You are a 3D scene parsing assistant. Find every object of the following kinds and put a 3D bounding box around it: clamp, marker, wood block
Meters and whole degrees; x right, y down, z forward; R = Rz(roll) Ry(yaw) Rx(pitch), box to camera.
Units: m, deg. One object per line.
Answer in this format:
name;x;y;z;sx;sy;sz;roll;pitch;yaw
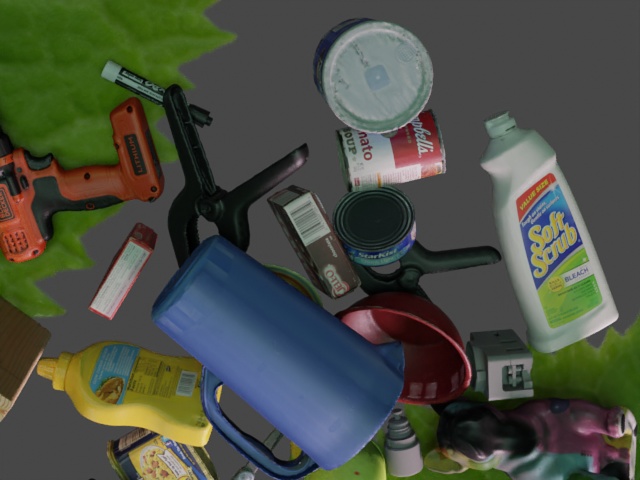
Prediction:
clamp;0.098;0.047;1.146;0.171;0.039;0.120;14;101;-1
marker;-0.165;-0.148;1.093;0.121;0.020;0.020;26;100;-9
clamp;-0.097;-0.038;1.083;0.165;0.036;0.210;20;117;21
wood block;-0.341;0.131;1.049;0.090;0.206;0.090;38;97;-11

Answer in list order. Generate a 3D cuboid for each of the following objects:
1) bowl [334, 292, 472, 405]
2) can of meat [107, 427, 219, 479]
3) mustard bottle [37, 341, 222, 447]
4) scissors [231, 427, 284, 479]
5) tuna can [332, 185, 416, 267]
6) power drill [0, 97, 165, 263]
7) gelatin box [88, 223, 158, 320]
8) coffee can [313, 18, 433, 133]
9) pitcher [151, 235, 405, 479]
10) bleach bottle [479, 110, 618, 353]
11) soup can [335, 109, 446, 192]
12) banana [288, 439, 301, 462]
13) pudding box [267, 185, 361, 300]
bowl;0.087;0.105;1.126;0.162;0.055;0.162;15;141;13
can of meat;-0.170;0.245;1.164;0.084;0.057;0.102;-30;104;1
mustard bottle;-0.201;0.153;1.120;0.191;0.096;0.058;13;134;-2
scissors;-0.077;0.283;1.200;0.202;0.016;0.096;-38;105;5
tuna can;0.057;-0.015;1.106;0.086;0.086;0.034;-15;144;-1
power drill;-0.264;-0.084;1.083;0.187;0.057;0.184;-16;107;3
gelatin box;-0.203;0.031;1.103;0.030;0.073;0.089;30;99;-10
coffee can;0.048;-0.164;1.041;0.102;0.140;0.103;-1;103;-4
pitcher;-0.051;0.116;1.058;0.242;0.149;0.145;39;140;-9
bleach bottle;0.226;-0.013;1.129;0.102;0.068;0.251;-25;102;-3
soup can;0.072;-0.091;1.096;0.102;0.068;0.068;-12;103;-1
banana;-0.047;0.167;1.147;0.069;0.037;0.198;-28;109;-5
pudding box;-0.007;0.001;1.100;0.039;0.090;0.113;-28;102;-10
